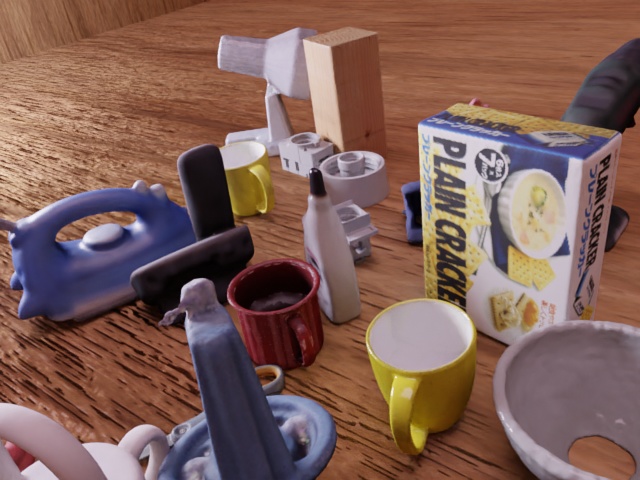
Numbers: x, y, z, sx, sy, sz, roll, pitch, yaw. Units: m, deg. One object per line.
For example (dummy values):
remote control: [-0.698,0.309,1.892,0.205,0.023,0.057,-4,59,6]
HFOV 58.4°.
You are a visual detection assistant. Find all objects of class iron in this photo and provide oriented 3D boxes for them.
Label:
iron: [-0.262,-0.006,0.717,0.259,0.142,0.118,-25,35,-24]

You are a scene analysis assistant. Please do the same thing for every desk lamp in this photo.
desk lamp: [-0.092,-0.264,1.025,0.203,0.214,0.118,-7,31,2]

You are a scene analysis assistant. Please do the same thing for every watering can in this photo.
watering can: [-0.152,0.179,0.340,0.101,0.194,0.173,-5,32,6]

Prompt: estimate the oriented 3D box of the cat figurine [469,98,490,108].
cat figurine: [0.217,-0.157,0.866,0.128,0.118,0.067,-21,33,-19]

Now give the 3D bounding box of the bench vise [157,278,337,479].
bench vise: [-0.027,0.139,0.349,0.122,0.220,0.206,-29,37,-30]

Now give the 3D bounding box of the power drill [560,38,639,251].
power drill: [0.326,-0.104,0.666,0.075,0.209,0.230,17,40,35]

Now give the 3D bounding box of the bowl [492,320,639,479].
bowl: [0.213,0.140,0.428,0.167,0.075,0.167,-6,31,4]

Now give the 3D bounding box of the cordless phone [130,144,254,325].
cordless phone: [-0.156,-0.012,0.658,0.148,0.185,0.093,-27,36,-27]

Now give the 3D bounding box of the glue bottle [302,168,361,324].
glue bottle: [0.006,0.002,0.607,0.037,0.173,0.078,-21,34,-19]

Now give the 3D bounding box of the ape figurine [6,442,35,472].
ape figurine: [-0.284,0.179,0.470,0.078,0.092,0.076,-9,31,-1]

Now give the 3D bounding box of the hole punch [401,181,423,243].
hole punch: [0.158,-0.055,0.742,0.108,0.091,0.101,-2,32,11]
